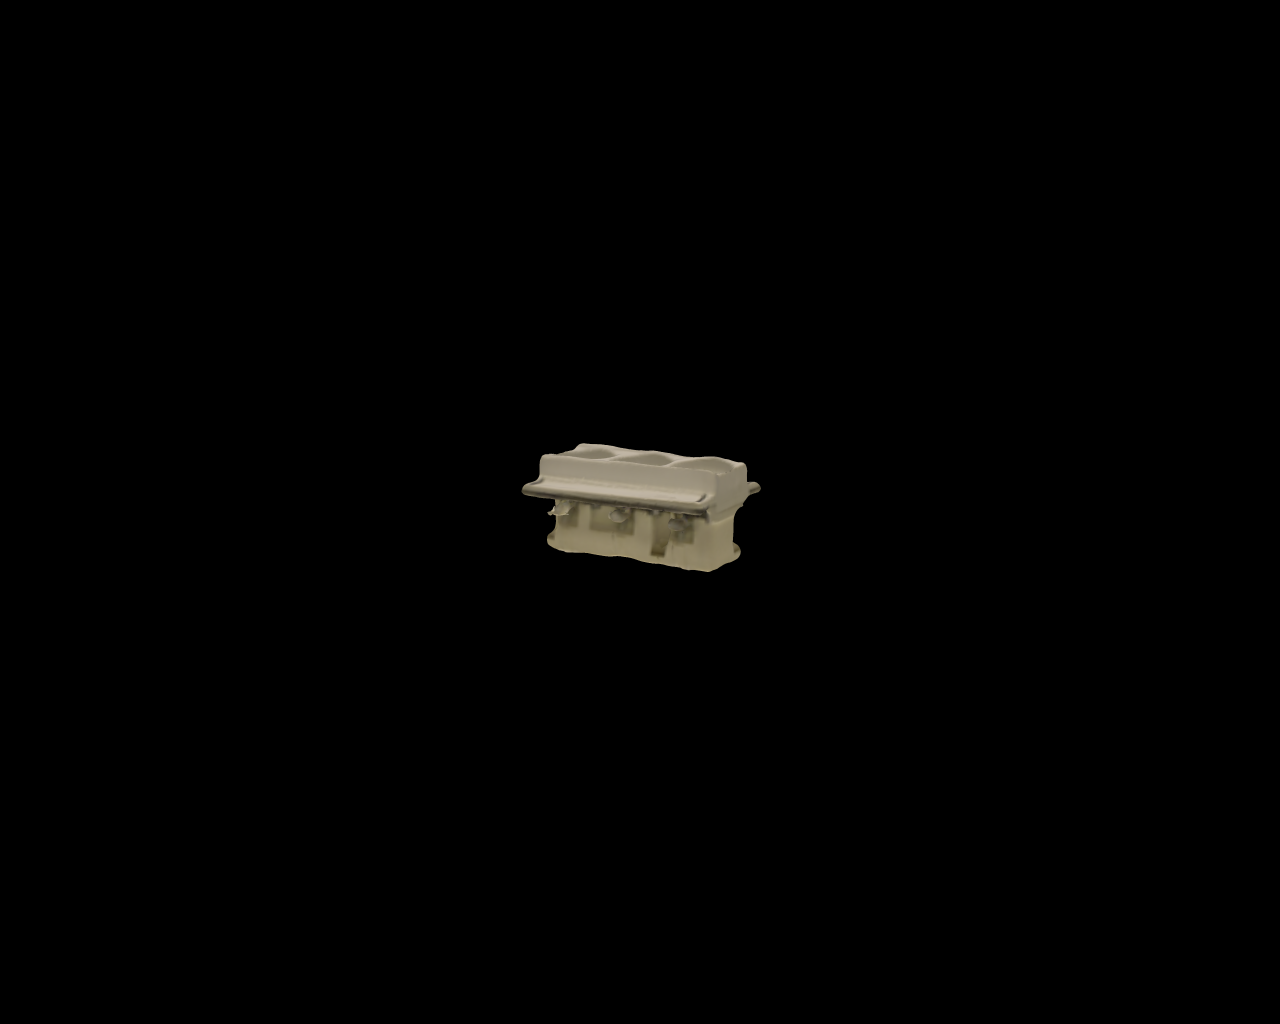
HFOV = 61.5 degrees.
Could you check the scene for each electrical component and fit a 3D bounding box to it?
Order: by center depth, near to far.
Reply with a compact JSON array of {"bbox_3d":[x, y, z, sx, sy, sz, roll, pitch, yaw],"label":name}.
[{"bbox_3d":[0.001,-0.003,0.650,0.121,0.063,0.079,8,15,30],"label":"electrical component"}]
